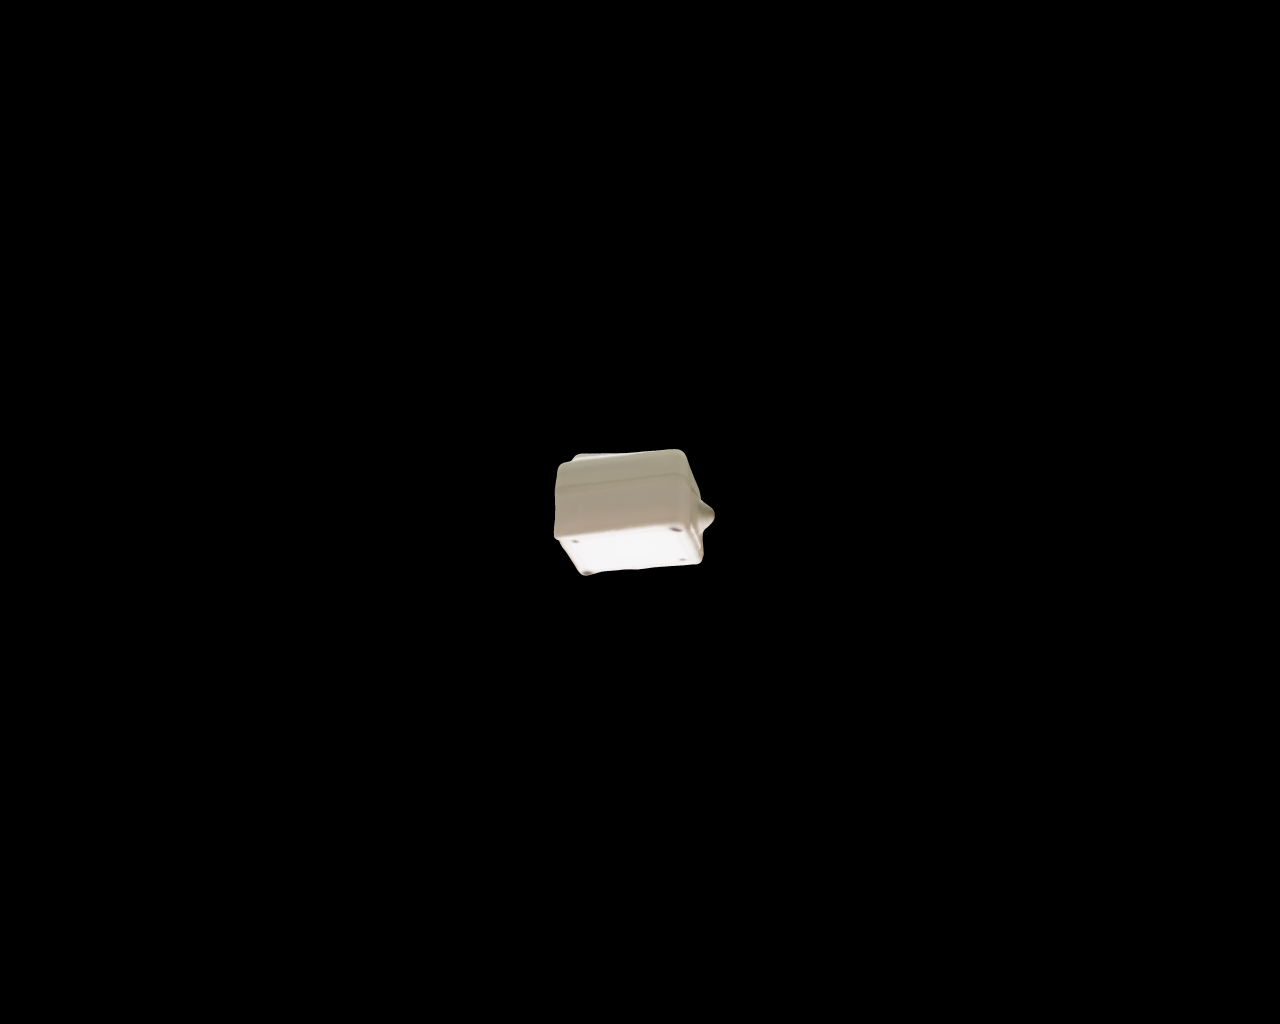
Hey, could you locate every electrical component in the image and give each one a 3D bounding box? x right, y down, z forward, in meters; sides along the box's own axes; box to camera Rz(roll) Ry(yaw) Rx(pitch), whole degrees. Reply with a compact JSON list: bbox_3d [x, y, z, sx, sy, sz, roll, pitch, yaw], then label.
[{"bbox_3d":[0.001,-0.003,0.650,0.096,0.061,0.061,-6,-28,12],"label":"electrical component"}]
